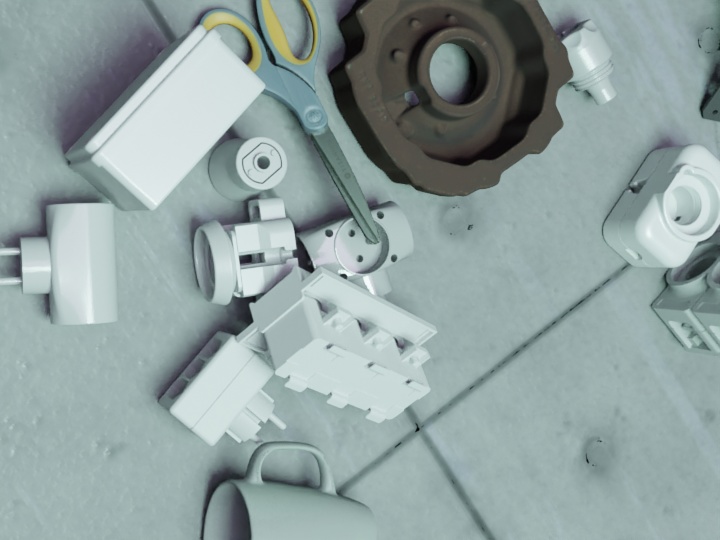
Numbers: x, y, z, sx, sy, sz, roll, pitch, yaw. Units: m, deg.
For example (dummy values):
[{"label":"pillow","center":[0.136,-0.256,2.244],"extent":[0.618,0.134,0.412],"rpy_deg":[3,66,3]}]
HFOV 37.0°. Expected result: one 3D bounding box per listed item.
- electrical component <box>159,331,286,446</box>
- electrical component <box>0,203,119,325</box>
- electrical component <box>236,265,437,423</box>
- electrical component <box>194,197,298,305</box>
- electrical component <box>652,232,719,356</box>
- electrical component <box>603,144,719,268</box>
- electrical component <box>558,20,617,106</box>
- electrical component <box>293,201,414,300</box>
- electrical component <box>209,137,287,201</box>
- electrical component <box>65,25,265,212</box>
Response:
[{"label":"electrical component","center":[-0.085,0.091,0.733],"extent":[0.077,0.047,0.065],"rpy_deg":[43,77,-15]},{"label":"electrical component","center":[-0.197,-0.003,0.693],"extent":[0.079,0.043,0.077],"rpy_deg":[-2,91,-20]},{"label":"electrical component","center":[-0.010,0.053,0.722],"extent":[0.079,0.063,0.121],"rpy_deg":[-39,138,22]},{"label":"electrical component","center":[-0.078,-0.007,0.729],"extent":[0.057,0.058,0.078],"rpy_deg":[-8,94,-23]},{"label":"electrical component","center":[0.306,0.017,0.821],"extent":[0.089,0.150,0.061],"rpy_deg":[-46,106,-14]},{"label":"electrical component","center":[0.245,-0.050,0.846],"extent":[0.054,0.059,0.095],"rpy_deg":[39,78,-17]},{"label":"electrical component","center":[0.175,-0.157,0.828],"extent":[0.043,0.043,0.062],"rpy_deg":[-39,105,-16]},{"label":"electrical component","center":[0.000,0.000,0.765],"extent":[0.077,0.044,0.079],"rpy_deg":[-20,98,-19]},{"label":"electrical component","center":[-0.074,-0.070,0.725],"extent":[0.044,0.065,0.044],"rpy_deg":[0,91,-20]},{"label":"electrical component","center":[-0.126,-0.093,0.683],"extent":[0.056,0.109,0.108],"rpy_deg":[44,77,-18]}]
